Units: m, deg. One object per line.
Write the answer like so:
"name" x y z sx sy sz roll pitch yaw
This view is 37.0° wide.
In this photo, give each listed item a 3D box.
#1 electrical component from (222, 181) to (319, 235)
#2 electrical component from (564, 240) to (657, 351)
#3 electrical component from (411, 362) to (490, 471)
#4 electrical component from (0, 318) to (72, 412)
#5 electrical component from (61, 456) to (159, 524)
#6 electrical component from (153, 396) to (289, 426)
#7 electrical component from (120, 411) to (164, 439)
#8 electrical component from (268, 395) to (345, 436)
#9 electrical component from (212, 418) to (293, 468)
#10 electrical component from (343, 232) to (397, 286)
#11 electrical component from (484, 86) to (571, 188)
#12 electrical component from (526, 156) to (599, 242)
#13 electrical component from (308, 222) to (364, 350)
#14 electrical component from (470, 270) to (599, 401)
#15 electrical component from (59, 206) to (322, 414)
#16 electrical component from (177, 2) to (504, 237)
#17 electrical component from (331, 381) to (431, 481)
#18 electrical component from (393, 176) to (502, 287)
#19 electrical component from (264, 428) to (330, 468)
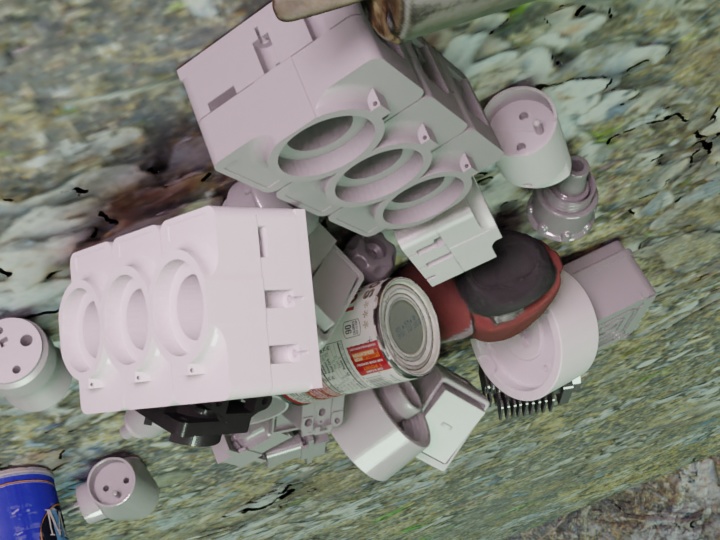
"electrical component" -0.057 -0.030 0.592 0.062 0.048 0.048 -29 159 37
"electrical component" 0.205 0.030 0.951 0.078 0.057 0.113 -25 159 -9
"electrical component" 0.066 0.140 1.001 0.062 0.061 0.096 31 95 -25
"electrical component" -0.204 0.057 0.651 0.045 0.045 0.055 -20 157 -6
"electrical component" -0.229 0.203 0.965 0.079 0.044 0.077 -21 158 -2
"electrical component" -0.109 0.086 0.781 0.099 0.064 0.099 -19 158 -8
"electrical component" -0.166 0.114 0.833 0.035 0.035 0.061 2 150 -45
"electrical component" -0.043 0.094 0.847 0.042 0.064 0.081 -7 112 -35
"electrical component" -0.097 0.141 0.952 0.064 0.042 0.081 -30 158 9
"electrical component" 0.000 0.000 0.726 0.035 0.035 0.061 -11 158 -27
"electrical component" 0.101 -0.072 0.641 0.043 0.043 0.081 -26 158 9
"electrical component" 0.140 -0.052 0.726 0.048 0.048 0.062 -17 151 -12
"electrical component" -0.041 0.010 0.640 0.061 0.061 0.096 -37 -168 32
"electrical component" 0.147 0.047 0.883 0.060 0.108 0.108 -14 158 -34
"electrical component" -0.094 0.024 0.556 0.062 0.089 0.150 -1 172 -41
"electrical component" -0.002 -0.071 0.523 0.089 0.061 0.150 -31 157 20
"electrical component" 0.018 0.120 0.929 0.060 0.108 0.108 -35 155 15
"electrical component" 0.053 -0.033 0.678 0.056 0.050 0.089 -25 158 8
"electrical component" -0.065 0.157 1.020 0.064 0.042 0.081 -14 157 -10
